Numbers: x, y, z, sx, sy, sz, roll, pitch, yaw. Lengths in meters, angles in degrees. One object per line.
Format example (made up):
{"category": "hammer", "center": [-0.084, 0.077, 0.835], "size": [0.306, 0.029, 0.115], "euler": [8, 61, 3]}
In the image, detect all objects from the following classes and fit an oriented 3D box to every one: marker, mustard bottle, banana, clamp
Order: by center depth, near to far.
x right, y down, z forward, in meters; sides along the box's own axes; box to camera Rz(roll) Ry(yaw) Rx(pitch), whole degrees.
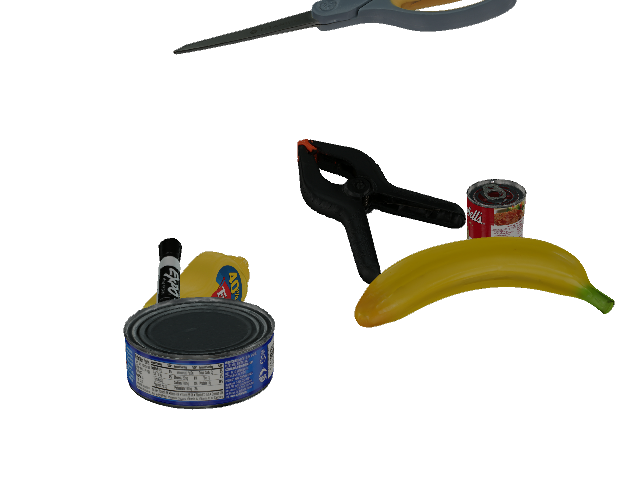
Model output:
{"category": "banana", "center": [0.112, 0.026, 0.763], "size": [0.197, 0.037, 0.070], "euler": [-4, 34, -16]}
{"category": "marker", "center": [-0.117, 0.037, 0.821], "size": [0.020, 0.020, 0.121], "euler": [0, 36, -6]}
{"category": "clamp", "center": [0.047, -0.040, 0.980], "size": [0.120, 0.172, 0.039], "euler": [-22, -33, -27]}
{"category": "mustard bottle", "center": [-0.125, 0.066, 1.136], "size": [0.058, 0.096, 0.191], "euler": [10, 29, 19]}

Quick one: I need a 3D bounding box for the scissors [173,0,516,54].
{"category": "scissors", "center": [0.017, -0.147, 0.636], "size": [0.202, 0.096, 0.016], "euler": [-1, -45, 20]}

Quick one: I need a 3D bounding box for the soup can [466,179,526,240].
{"category": "soup can", "center": [0.206, -0.012, 1.250], "size": [0.068, 0.102, 0.068], "euler": [-4, 30, 2]}

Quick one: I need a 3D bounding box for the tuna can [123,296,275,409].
{"category": "tuna can", "center": [-0.069, 0.063, 0.611], "size": [0.086, 0.034, 0.086], "euler": [0, 19, 0]}
